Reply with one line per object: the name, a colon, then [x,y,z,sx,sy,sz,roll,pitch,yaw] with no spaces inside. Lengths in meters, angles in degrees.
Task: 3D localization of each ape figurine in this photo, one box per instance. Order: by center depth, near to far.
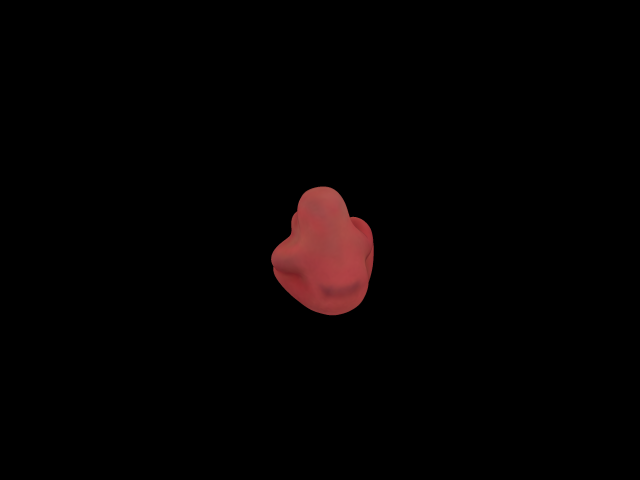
ape figurine: [0.004,0.001,0.400,0.078,0.092,0.076,-8,43,-8]
